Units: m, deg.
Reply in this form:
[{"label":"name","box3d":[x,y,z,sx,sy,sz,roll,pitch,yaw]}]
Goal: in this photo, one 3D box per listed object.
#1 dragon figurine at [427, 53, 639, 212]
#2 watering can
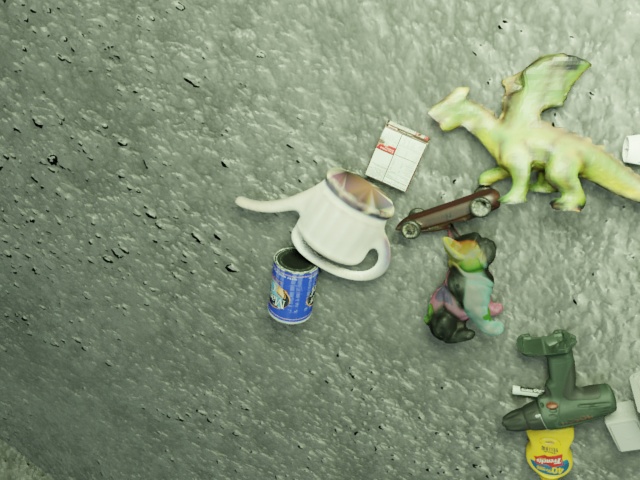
[{"label":"dragon figurine","box3d":[0.384,-0.181,0.848,0.410,0.124,0.239,6,109,20]},{"label":"watering can","box3d":[0.003,-0.053,1.048,0.348,0.106,0.220,32,121,2]}]
